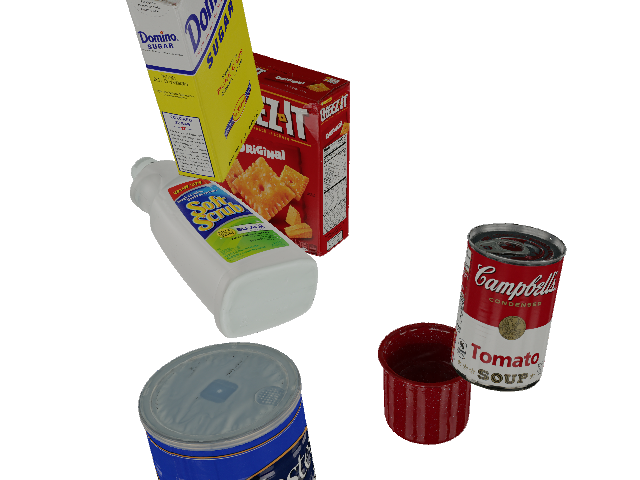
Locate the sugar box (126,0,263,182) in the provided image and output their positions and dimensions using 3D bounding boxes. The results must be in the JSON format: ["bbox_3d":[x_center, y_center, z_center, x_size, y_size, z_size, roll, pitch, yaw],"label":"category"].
[{"bbox_3d":[-0.087,-0.136,0.788,0.048,0.093,0.176,12,-36,15],"label":"sugar box"}]

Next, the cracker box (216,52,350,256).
[{"bbox_3d":[-0.050,-0.102,1.275,0.164,0.214,0.072,21,40,28],"label":"cracker box"}]

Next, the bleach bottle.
[{"bbox_3d":[-0.111,-0.010,0.980,0.102,0.068,0.251,-15,37,-33],"label":"bleach bottle"}]

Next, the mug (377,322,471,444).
[{"bbox_3d":[0.109,0.132,1.015,0.093,0.081,0.117,27,43,37],"label":"mug"}]

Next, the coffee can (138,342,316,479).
[{"bbox_3d":[-0.054,0.153,0.697,0.103,0.140,0.103,-7,29,3],"label":"coffee can"}]

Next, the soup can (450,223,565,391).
[{"bbox_3d":[0.131,0.047,0.758,0.068,0.102,0.068,4,23,-2],"label":"soup can"}]
